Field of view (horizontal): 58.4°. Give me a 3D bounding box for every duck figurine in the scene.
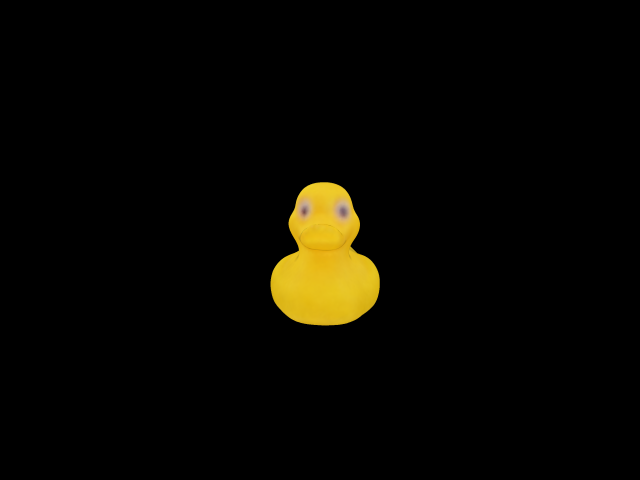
[{"bbox_3d":[0.004,0.001,0.400,0.077,0.086,0.104,1,15,4],"label":"duck figurine"}]
